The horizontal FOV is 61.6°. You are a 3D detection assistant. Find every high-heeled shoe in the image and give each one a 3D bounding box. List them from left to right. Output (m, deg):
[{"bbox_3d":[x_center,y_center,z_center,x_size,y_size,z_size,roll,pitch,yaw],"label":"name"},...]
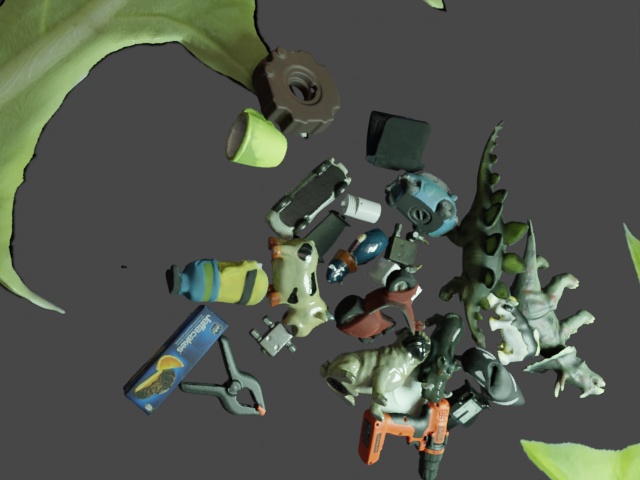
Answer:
[{"bbox_3d":[0.395,0.304,1.165,0.248,0.145,0.086,32,77,-16],"label":"high-heeled shoe"}]

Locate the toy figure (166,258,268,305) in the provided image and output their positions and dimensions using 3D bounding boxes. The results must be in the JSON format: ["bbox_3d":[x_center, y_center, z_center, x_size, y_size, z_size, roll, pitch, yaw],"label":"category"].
[{"bbox_3d":[-0.184,0.077,0.979,0.180,0.082,0.089,-2,100,-27],"label":"toy figure"}]

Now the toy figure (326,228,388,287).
[{"bbox_3d":[0.070,0.035,1.096,0.154,0.058,0.064,-35,95,-15],"label":"toy figure"}]

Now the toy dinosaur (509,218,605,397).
[{"bbox_3d":[0.505,0.169,1.239,0.192,0.131,0.404,-32,93,-21],"label":"toy dinosaur"}]

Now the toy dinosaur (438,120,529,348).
[{"bbox_3d":[0.343,-0.004,1.133,0.105,0.199,0.471,-2,90,-26],"label":"toy dinosaur"}]

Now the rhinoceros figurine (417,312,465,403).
[{"bbox_3d":[0.255,0.246,1.130,0.073,0.112,0.190,32,68,-23],"label":"rhinoceros figurine"}]

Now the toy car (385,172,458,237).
[{"bbox_3d":[0.223,-0.089,1.148,0.161,0.109,0.103,39,53,-5],"label":"toy car"}]

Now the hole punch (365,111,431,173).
[{"bbox_3d":[0.157,-0.210,1.138,0.142,0.092,0.115,5,115,-24],"label":"hole punch"}]

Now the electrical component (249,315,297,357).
[{"bbox_3d":[-0.089,0.193,1.041,0.063,0.021,0.094,-46,104,-18],"label":"electrical component"}]

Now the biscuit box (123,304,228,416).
[{"bbox_3d":[-0.254,0.207,0.952,0.062,0.059,0.202,45,72,-14],"label":"biscuit box"}]

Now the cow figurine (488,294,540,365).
[{"bbox_3d":[0.421,0.181,1.180,0.098,0.068,0.167,-15,92,19],"label":"cow figurine"}]

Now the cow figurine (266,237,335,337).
[{"bbox_3d":[-0.038,0.092,1.029,0.127,0.085,0.194,-1,103,-11],"label":"cow figurine"}]

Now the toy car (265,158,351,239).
[{"bbox_3d":[-0.021,-0.084,1.066,0.202,0.056,0.073,-44,97,-20],"label":"toy car"}]

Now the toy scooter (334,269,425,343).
[{"bbox_3d":[0.127,0.146,1.041,0.184,0.075,0.135,-33,112,17],"label":"toy scooter"}]

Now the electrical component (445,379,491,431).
[{"bbox_3d":[0.304,0.370,1.173,0.075,0.048,0.119,39,106,-13],"label":"electrical component"}]

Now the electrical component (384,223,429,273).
[{"bbox_3d":[0.184,0.023,1.148,0.078,0.045,0.102,25,78,-20],"label":"electrical component"}]

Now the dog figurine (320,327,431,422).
[{"bbox_3d":[0.114,0.237,1.082,0.172,0.121,0.190,31,57,12],"label":"dog figurine"}]

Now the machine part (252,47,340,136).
[{"bbox_3d":[-0.043,-0.286,1.040,0.179,0.056,0.179,13,65,-30],"label":"machine part"}]

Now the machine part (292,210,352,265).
[{"bbox_3d":[-0.002,-0.003,1.076,0.139,0.039,0.084,-43,98,-12],"label":"machine part"}]
